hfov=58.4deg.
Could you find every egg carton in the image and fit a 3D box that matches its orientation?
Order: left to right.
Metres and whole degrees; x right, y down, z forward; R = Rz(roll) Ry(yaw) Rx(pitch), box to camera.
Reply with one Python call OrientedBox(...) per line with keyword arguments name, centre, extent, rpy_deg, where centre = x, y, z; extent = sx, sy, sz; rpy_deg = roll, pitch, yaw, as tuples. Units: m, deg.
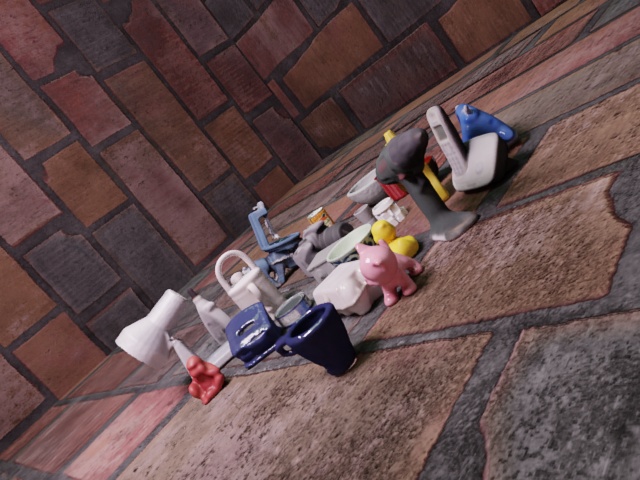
OrientedBox(name="egg carton", centre=(0.053, 0.090, 1.047), extent=(0.107, 0.069, 0.150), rpy_deg=(-44, 12, -26))

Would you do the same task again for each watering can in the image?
OrientedBox(name="watering can", centre=(-0.176, 0.112, 1.381), extent=(0.101, 0.194, 0.172), rpy_deg=(-46, 13, -35))

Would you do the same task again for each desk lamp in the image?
OrientedBox(name="desk lamp", centre=(-0.327, 0.234, 1.324), extent=(0.203, 0.214, 0.117), rpy_deg=(-41, 11, -13))

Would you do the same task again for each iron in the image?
OrientedBox(name="iron", centre=(0.351, -0.257, 1.307), extent=(0.118, 0.141, 0.258), rpy_deg=(-36, 11, 13))

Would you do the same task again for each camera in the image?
OrientedBox(name="camera", centre=(0.013, 0.005, 1.448), extent=(0.136, 0.101, 0.143), rpy_deg=(-26, 16, 48))

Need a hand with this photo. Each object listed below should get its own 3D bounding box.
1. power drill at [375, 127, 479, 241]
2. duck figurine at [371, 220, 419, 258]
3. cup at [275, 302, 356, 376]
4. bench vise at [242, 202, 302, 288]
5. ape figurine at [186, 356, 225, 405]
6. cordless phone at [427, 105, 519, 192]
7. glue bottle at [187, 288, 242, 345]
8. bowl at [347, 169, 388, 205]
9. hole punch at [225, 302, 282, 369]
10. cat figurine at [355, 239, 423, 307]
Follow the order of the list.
OrientedBox(name="power drill", centre=(0.185, -0.100, 1.023), extent=(0.076, 0.208, 0.229), rpy_deg=(-41, 11, -11))
OrientedBox(name="duck figurine", centre=(0.136, 0.000, 1.103), extent=(0.077, 0.086, 0.104), rpy_deg=(-41, 11, -11))
OrientedBox(name="cup", centre=(-0.002, 0.162, 0.860), extent=(0.117, 0.095, 0.092), rpy_deg=(-35, 11, 19))
OrientedBox(name="bench vise", centre=(-0.144, 0.014, 1.611), extent=(0.208, 0.220, 0.121), rpy_deg=(-45, 13, -31))
OrientedBox(name="ape figurine", centre=(-0.242, 0.279, 1.180), extent=(0.077, 0.092, 0.076), rpy_deg=(-34, 12, 20))
OrientedBox(name="cordless phone", centre=(0.285, -0.190, 1.129), extent=(0.094, 0.185, 0.147), rpy_deg=(-42, 12, -19))
OrientedBox(name="glue bottle", centre=(-0.275, 0.189, 1.447), extent=(0.078, 0.173, 0.037), rpy_deg=(-29, 14, 40))
OrientedBox(name="bowl", centre=(0.165, -0.154, 1.676), extent=(0.167, 0.075, 0.167), rpy_deg=(-37, 11, 9))
OrientedBox(name="hole punch", centre=(-0.138, 0.195, 1.191), extent=(0.108, 0.091, 0.101), rpy_deg=(-38, 11, 4))
OrientedBox(name="cat figurine", centre=(0.106, 0.040, 0.947), extent=(0.067, 0.118, 0.128), rpy_deg=(-33, 12, 26))
